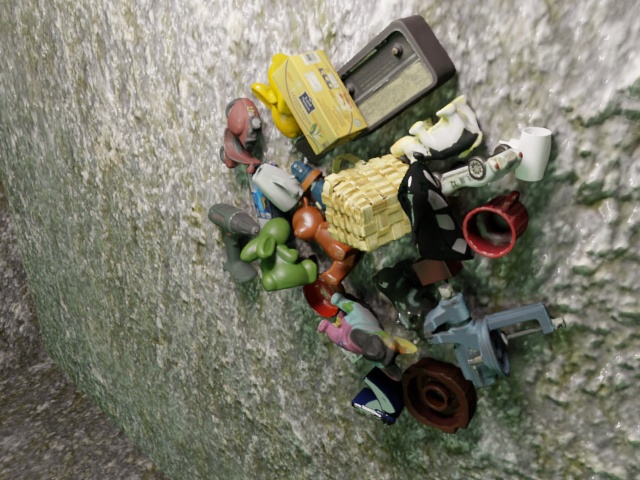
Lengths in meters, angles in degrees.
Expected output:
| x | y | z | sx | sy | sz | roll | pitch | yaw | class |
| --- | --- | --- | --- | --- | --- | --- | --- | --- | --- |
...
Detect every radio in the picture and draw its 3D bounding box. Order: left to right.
| x | y | z | sx | sy | sz | roll | pitch | yaw | class |
| --- | --- | --- | --- | --- | --- | --- | --- | --- | --- |
| 0.117 | -0.288 | 0.971 | 0.230 | 0.073 | 0.131 | -28 | 93 | 47 | radio |

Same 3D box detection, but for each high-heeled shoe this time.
| x | y | z | sx | sy | sz | roll | pitch | yaw | class |
| --- | --- | --- | --- | --- | --- | --- | --- | --- | --- |
| 0.215 | -0.042 | 0.965 | 0.086 | 0.248 | 0.145 | -4 | 77 | 37 | high-heeled shoe |

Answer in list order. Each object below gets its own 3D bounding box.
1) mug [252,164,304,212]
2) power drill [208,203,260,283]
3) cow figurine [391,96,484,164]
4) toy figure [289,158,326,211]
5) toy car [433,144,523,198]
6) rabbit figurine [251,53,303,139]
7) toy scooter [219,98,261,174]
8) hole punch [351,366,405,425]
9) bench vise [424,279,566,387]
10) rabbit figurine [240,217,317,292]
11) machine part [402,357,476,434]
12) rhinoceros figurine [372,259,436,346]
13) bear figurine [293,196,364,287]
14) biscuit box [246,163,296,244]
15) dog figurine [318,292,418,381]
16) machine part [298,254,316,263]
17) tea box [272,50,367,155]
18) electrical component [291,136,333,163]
| x | y | z | sx | sy | sz | roll | pitch | yaw | class |
| --- | --- | --- | --- | --- | --- | --- | --- | --- | --- |
| -0.096 | -0.123 | 1.220 | 0.107 | 0.081 | 0.110 | 34 | 177 | -20 | mug |
| -0.220 | 0.009 | 1.429 | 0.232 | 0.086 | 0.207 | 32 | 142 | 44 | power drill |
| 0.208 | -0.174 | 0.962 | 0.098 | 0.068 | 0.167 | 54 | 139 | -5 | cow figurine |
| -0.004 | -0.116 | 1.189 | 0.154 | 0.064 | 0.057 | 43 | 157 | 10 | toy figure |
| 0.256 | -0.112 | 0.912 | 0.056 | 0.073 | 0.202 | 66 | 157 | -4 | toy car |
| -0.072 | -0.289 | 1.124 | 0.162 | 0.122 | 0.173 | 41 | 154 | 22 | rabbit figurine |
| -0.177 | -0.230 | 1.255 | 0.135 | 0.075 | 0.183 | 50 | 133 | 37 | toy scooter |
| 0.152 | 0.365 | 1.286 | 0.116 | 0.142 | 0.092 | 22 | 103 | 20 | hole punch |
| 0.329 | 0.164 | 1.014 | 0.241 | 0.129 | 0.223 | -21 | 89 | 27 | bench vise |
| -0.107 | 0.033 | 1.253 | 0.121 | 0.159 | 0.170 | -16 | 82 | 43 | rabbit figurine |
| 0.268 | 0.349 | 1.216 | 0.180 | 0.056 | 0.179 | 21 | 125 | 33 | machine part |
| 0.190 | 0.131 | 1.119 | 0.190 | 0.112 | 0.073 | 52 | 134 | -3 | rhinoceros figurine |
| 0.000 | -0.005 | 1.209 | 0.196 | 0.132 | 0.120 | 31 | 132 | 18 | bear figurine |
| -0.120 | -0.085 | 1.318 | 0.059 | 0.063 | 0.202 | 8 | 118 | 41 | biscuit box |
| 0.114 | 0.216 | 1.192 | 0.219 | 0.191 | 0.108 | 32 | 94 | 28 | dog figurine |
| -0.073 | 0.040 | 1.348 | 0.139 | 0.084 | 0.039 | 14 | 90 | 27 | machine part |
| 0.000 | -0.252 | 0.982 | 0.068 | 0.098 | 0.169 | -29 | 89 | 48 | tea box |
| -0.019 | -0.198 | 1.174 | 0.094 | 0.021 | 0.063 | -18 | 129 | 46 | electrical component |
